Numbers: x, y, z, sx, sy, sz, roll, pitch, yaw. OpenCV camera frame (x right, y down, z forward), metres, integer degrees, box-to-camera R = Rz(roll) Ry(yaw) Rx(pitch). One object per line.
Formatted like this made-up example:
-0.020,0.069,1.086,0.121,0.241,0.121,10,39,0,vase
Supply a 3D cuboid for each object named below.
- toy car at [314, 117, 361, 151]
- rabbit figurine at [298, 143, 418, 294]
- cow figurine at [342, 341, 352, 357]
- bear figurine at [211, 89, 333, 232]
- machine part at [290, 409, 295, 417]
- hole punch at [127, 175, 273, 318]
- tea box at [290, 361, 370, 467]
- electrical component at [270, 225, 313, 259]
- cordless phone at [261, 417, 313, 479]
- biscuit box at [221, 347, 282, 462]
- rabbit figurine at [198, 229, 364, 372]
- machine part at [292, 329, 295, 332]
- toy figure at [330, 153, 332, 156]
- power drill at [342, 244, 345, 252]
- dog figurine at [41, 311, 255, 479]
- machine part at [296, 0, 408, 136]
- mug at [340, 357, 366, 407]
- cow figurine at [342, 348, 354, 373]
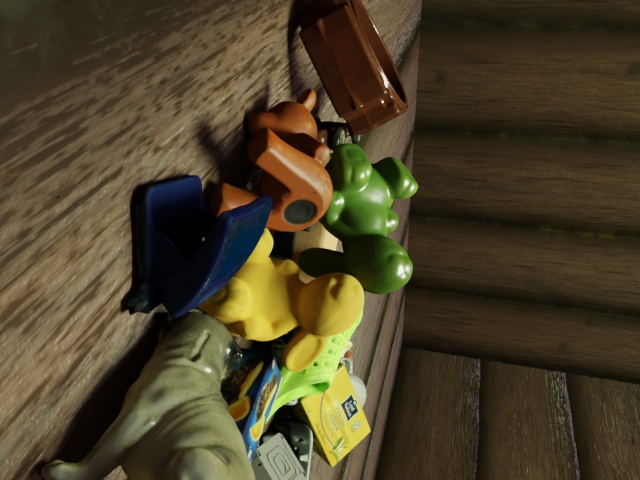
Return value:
0.009,-0.163,0.845,0.202,0.089,0.053,-45,139,-70,toy car
0.043,-0.006,0.648,0.121,0.159,0.170,17,45,-42,rabbit figurine
0.008,0.212,1.063,0.098,0.068,0.167,-62,157,-20,cow figurine
-0.052,-0.106,0.625,0.132,0.120,0.196,20,40,-35,bear figurine
-0.027,0.293,1.021,0.139,0.039,0.084,13,76,-74,machine part
-0.103,0.007,0.489,0.142,0.092,0.115,-50,148,-71,hole punch
0.012,0.284,0.908,0.098,0.068,0.169,-36,122,-23,tea box
-0.046,-0.037,0.719,0.047,0.075,0.119,64,38,-65,electrical component
-0.004,0.369,0.845,0.088,0.184,0.146,19,79,-71,cordless phone
-0.105,0.224,0.621,0.059,0.063,0.203,80,21,-44,biscuit box
-0.034,0.078,0.616,0.122,0.173,0.162,-73,158,-50,rabbit figurine
-0.012,0.137,0.923,0.079,0.079,0.242,-66,158,-49,machine part
0.014,-0.123,0.916,0.154,0.064,0.057,-62,163,-85,toy figure
0.059,-0.009,1.026,0.232,0.086,0.207,105,-17,-87,power drill
-0.092,0.145,0.437,0.121,0.172,0.190,98,17,-44,dog figurine
0.057,-0.270,0.824,0.201,0.087,0.201,65,20,-8,machine part
0.035,0.278,1.023,0.107,0.081,0.109,33,68,-58,mug
0.023,0.335,1.154,0.127,0.086,0.195,73,26,-45,cow figurine
